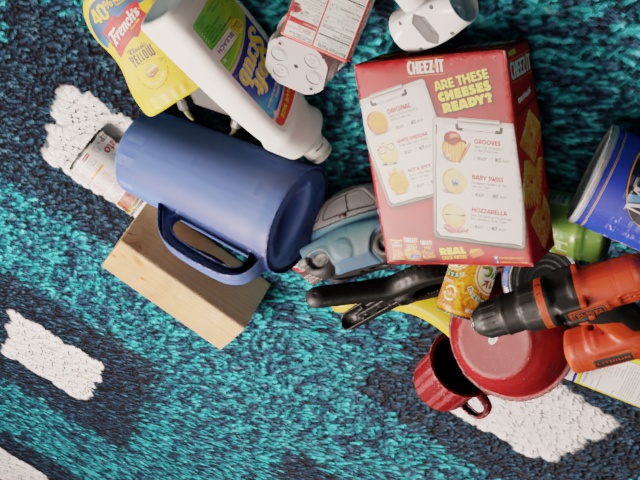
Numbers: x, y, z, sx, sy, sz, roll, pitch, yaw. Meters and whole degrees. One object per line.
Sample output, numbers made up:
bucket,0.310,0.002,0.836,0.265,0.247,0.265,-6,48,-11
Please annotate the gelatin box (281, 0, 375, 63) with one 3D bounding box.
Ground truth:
gelatin box,0.011,-0.227,1.038,0.073,0.030,0.089,24,111,7

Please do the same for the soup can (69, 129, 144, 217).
soup can,-0.267,-0.088,1.396,0.102,0.068,0.069,38,143,-10

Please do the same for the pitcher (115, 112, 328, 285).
pitcher,-0.125,-0.057,1.256,0.243,0.149,0.145,24,111,22

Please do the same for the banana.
banana,0.108,0.088,1.357,0.198,0.069,0.037,20,177,25

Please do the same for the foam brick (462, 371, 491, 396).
foam brick,0.222,0.147,1.334,0.051,0.078,0.053,41,143,-18

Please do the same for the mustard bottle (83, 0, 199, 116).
mustard bottle,-0.201,-0.237,1.160,0.096,0.058,0.191,-26,104,31

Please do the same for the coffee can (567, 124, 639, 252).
coffee can,0.323,-0.036,1.024,0.140,0.102,0.103,25,144,6

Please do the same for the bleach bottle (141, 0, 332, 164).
bleach bottle,-0.073,-0.178,1.146,0.068,0.102,0.250,-6,139,49

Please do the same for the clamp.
clamp,0.091,0.057,1.269,0.210,0.036,0.164,-20,161,19

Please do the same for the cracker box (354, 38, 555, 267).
cracker box,0.135,-0.084,1.062,0.164,0.072,0.214,0,109,33

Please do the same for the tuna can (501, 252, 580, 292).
tuna can,0.246,0.043,1.184,0.086,0.086,0.034,33,-179,-4

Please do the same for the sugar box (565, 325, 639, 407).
sugar box,0.341,0.140,1.274,0.176,0.048,0.093,23,143,15

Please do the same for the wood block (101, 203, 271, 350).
wood block,-0.186,0.049,1.485,0.206,0.090,0.090,36,144,-9

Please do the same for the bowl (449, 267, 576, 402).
bowl,0.213,0.113,1.244,0.162,0.055,0.162,3,95,32

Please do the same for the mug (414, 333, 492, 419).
mug,0.180,0.183,1.391,0.117,0.093,0.082,50,151,11

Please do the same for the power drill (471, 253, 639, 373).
power drill,0.268,0.085,1.115,0.185,0.057,0.187,-17,152,22

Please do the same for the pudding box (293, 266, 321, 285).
pudding box,-0.009,0.002,1.350,0.090,0.039,0.114,40,142,-12
